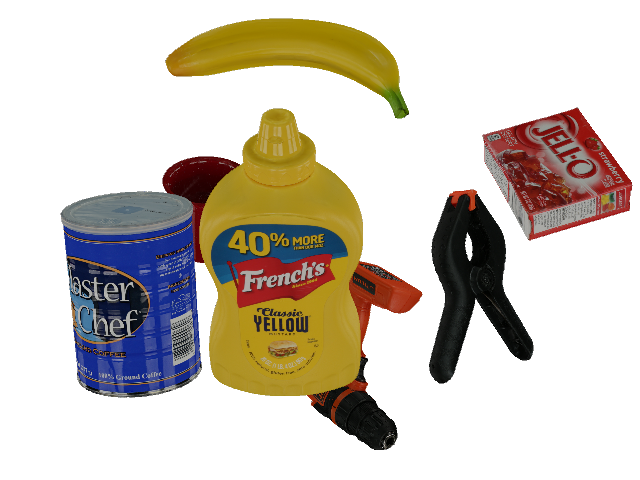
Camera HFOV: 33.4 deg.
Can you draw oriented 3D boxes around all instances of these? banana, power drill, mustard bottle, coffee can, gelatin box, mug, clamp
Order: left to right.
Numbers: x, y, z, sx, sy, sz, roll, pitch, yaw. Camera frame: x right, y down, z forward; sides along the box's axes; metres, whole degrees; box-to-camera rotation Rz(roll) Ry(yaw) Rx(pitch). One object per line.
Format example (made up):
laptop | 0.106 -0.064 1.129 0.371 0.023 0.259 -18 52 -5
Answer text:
coffee can | -0.150 0.041 0.858 0.103 0.140 0.103 -1 17 0
mug | -0.128 -0.026 1.119 0.117 0.081 0.093 -28 48 -36
mustard bottle | -0.022 0.008 0.636 0.096 0.192 0.058 1 37 2
banana | -0.021 -0.147 0.849 0.198 0.069 0.037 10 -36 7
power drill | 0.050 0.130 1.250 0.057 0.188 0.185 13 13 -41
clamp | 0.131 0.044 0.956 0.120 0.171 0.039 -20 7 -41
gelatin box | 0.160 -0.048 0.733 0.073 0.030 0.089 -16 45 -3
